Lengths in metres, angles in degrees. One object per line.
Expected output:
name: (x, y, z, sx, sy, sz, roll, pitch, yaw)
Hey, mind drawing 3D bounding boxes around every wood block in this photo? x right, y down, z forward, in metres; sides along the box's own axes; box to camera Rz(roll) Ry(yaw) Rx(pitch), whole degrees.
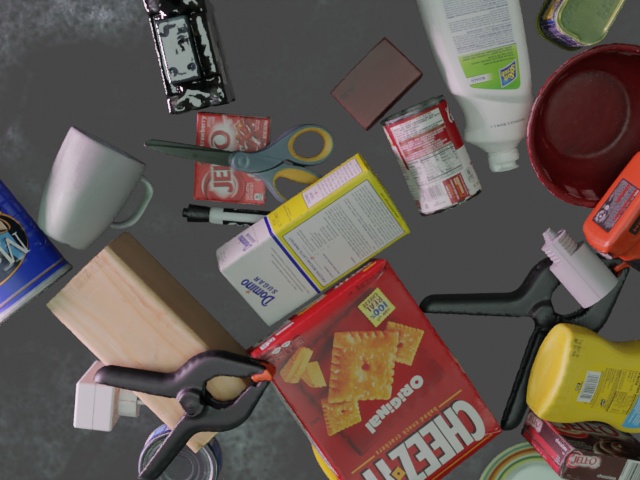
wood block: (-0.161, 0.100, 1.072, 0.090, 0.091, 0.206, -43, 96, 8)

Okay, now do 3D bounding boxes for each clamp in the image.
clamp: (-0.129, 0.145, 1.014, 0.171, 0.039, 0.120, -30, 102, 7)
clamp: (0.227, 0.087, 1.087, 0.210, 0.036, 0.164, -28, 98, 3)

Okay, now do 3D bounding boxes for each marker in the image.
marker: (-0.080, -0.023, 1.086, 0.121, 0.020, 0.020, 5, 99, 1)

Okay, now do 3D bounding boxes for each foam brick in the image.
foam brick: (0.055, -0.152, 1.045, 0.078, 0.051, 0.053, -44, 90, 8)

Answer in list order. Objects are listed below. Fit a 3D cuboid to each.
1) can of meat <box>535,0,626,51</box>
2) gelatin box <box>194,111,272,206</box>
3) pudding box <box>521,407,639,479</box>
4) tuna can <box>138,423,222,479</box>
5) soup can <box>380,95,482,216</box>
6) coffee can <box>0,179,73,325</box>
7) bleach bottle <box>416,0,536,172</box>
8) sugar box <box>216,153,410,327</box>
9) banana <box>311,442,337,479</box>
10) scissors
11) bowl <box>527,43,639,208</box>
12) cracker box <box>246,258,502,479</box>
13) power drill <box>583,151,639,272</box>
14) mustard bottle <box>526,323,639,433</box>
can of meat: (0.254, -0.232, 1.011, 0.057, 0.084, 0.102, 28, 98, -3)
gelatin box: (-0.088, -0.082, 1.071, 0.073, 0.030, 0.089, 5, 99, 1)
pudding box: (0.270, 0.209, 1.065, 0.113, 0.090, 0.039, 16, 104, -20)
tuna can: (-0.147, 0.236, 1.123, 0.086, 0.033, 0.086, 0, 99, 1)
soup can: (0.110, -0.082, 1.047, 0.068, 0.068, 0.102, -23, 98, 5)
coffee can: (-0.329, 0.005, 1.055, 0.103, 0.103, 0.140, -37, 96, 7)
bleach bottle: (0.148, -0.189, 1.033, 0.102, 0.068, 0.251, -12, 101, 2)
sugar box: (-0.007, 0.001, 1.061, 0.176, 0.048, 0.093, -32, 124, 8)
banana: (0.047, 0.242, 1.117, 0.070, 0.037, 0.198, -36, 96, 8)
scissors: (-0.065, -0.092, 1.038, 0.201, 0.016, 0.096, 26, 87, -28)
bowl: (0.269, -0.115, 1.033, 0.162, 0.055, 0.162, -3, 111, -9)
cracker box: (0.054, 0.150, 1.067, 0.164, 0.072, 0.213, -35, 95, -8)
power drill: (0.364, -0.009, 1.033, 0.187, 0.057, 0.184, 31, 100, -22)
mustard bottle: (0.307, 0.145, 1.069, 0.191, 0.058, 0.096, 12, 104, -19)
